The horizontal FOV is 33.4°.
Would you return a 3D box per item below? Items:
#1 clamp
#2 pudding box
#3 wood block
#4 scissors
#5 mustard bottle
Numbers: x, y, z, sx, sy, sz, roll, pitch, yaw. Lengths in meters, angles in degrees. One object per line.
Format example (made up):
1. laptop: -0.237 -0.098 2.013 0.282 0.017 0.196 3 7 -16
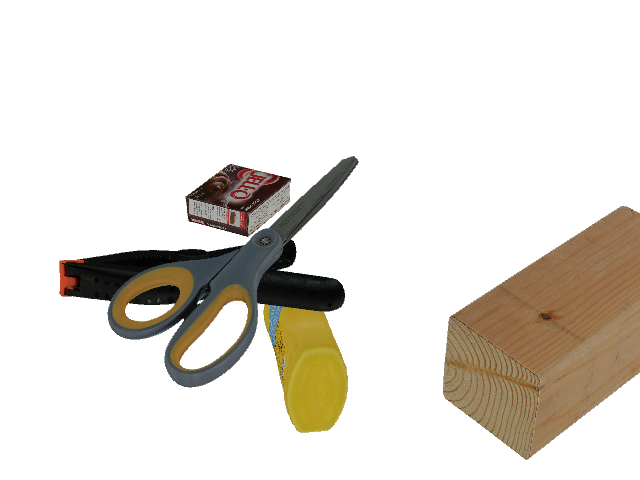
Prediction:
1. clamp: -0.091 0.028 0.821 0.209 0.036 0.165 -2 11 -21
2. pudding box: -0.101 -0.052 1.329 0.090 0.039 0.113 14 33 22
3. wood block: 0.202 0.066 0.837 0.205 0.090 0.091 -28 45 -29
4. scissors: -0.054 0.005 0.641 0.096 0.016 0.201 12 46 16
5. mustard bottle: -0.020 0.095 1.043 0.058 0.096 0.192 -4 28 -10
